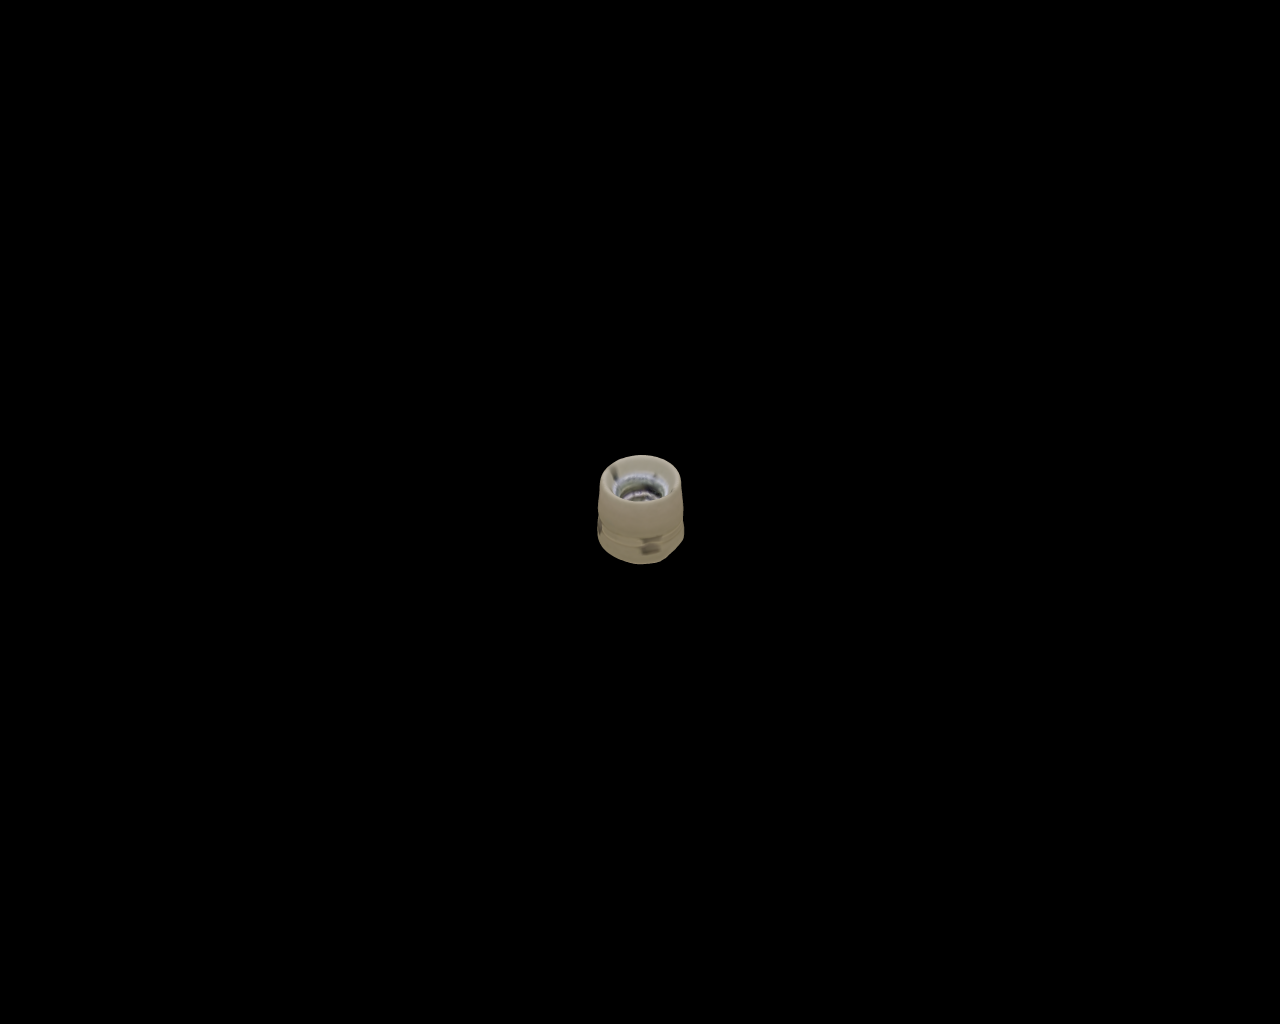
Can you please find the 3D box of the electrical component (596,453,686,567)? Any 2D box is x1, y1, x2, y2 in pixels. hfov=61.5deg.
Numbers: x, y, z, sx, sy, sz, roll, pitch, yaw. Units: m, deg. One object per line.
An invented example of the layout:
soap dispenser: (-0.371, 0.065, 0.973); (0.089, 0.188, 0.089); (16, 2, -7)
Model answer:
electrical component: (0.001, -0.003, 0.650); (0.055, 0.047, 0.055); (0, 40, 0)
